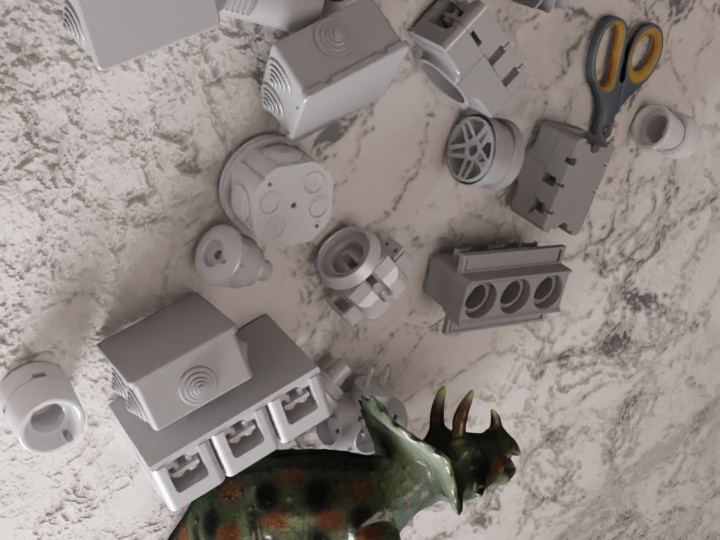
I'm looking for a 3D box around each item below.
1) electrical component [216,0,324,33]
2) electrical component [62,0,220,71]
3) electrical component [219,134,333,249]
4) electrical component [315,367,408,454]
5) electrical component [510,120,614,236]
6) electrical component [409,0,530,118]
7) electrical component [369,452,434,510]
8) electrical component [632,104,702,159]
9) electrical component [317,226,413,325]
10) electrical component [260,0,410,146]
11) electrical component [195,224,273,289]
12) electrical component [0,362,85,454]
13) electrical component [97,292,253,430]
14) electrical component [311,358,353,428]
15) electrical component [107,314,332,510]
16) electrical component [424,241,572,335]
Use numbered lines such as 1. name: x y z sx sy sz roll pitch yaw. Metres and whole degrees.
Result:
1. electrical component: -0.070 -0.191 0.738 0.081 0.043 0.043 5 113 -37
2. electrical component: -0.146 -0.187 0.681 0.100 0.048 0.099 -27 129 -20
3. electrical component: -0.062 -0.059 0.819 0.080 0.051 0.080 -18 126 -26
4. electrical component: 0.007 0.124 0.986 0.077 0.044 0.079 3 114 -37
5. electrical component: 0.180 -0.085 0.975 0.050 0.056 0.089 4 114 -38
6. electrical component: 0.085 -0.169 0.859 0.055 0.050 0.089 -47 134 -3
7. electrical component: 0.016 0.204 1.011 0.096 0.061 0.061 -20 173 1
8. electrical component: 0.297 -0.133 1.038 0.055 0.045 0.045 9 111 -39
9. electrical component: 0.000 0.000 0.897 0.078 0.058 0.057 -46 136 -3
10. electrical component: -0.022 -0.143 0.771 0.100 0.048 0.099 -31 173 -17
11. electrical component: -0.094 -0.006 0.835 0.062 0.048 0.048 21 103 -52
12. electrical component: -0.235 0.103 0.797 0.055 0.047 0.055 -18 126 -27
13. electrical component: -0.139 0.068 0.811 0.100 0.100 0.048 -29 117 -19
14. electrical component: -0.034 0.105 0.946 0.062 0.043 0.043 -44 133 -7
15. electrical component: -0.110 0.114 0.864 0.150 0.089 0.061 -30 130 -18
16. electrical component: 0.125 0.011 0.990 0.121 0.063 0.078 -6 120 -33
